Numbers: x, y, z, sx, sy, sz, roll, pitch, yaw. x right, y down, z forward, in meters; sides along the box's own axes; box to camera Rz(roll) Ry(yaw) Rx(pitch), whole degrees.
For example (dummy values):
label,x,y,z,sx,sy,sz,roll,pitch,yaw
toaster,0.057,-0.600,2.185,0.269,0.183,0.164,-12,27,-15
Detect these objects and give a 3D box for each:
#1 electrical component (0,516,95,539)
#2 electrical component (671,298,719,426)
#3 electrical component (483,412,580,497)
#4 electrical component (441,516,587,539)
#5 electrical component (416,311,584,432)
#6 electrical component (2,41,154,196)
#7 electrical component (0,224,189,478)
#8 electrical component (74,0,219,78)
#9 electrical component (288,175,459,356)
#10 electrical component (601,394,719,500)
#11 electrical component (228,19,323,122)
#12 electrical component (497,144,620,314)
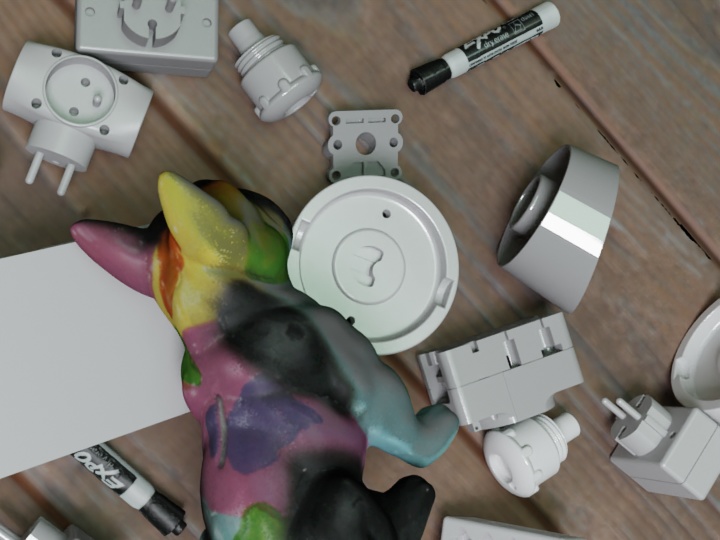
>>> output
label,x,y,z,sx,sy,sz,roll,pitch,yaw
electrical component,-0.173,0.162,0.592,0.077,0.066,0.047,40,74,-10
electrical component,0.271,0.065,0.721,0.060,0.108,0.108,38,75,-16
electrical component,0.115,0.114,0.699,0.062,0.048,0.048,-27,92,-24
electrical component,0.103,0.186,0.677,0.076,0.083,0.047,20,76,-53
electrical component,0.091,0.067,0.692,0.089,0.050,0.055,-17,89,-19
electrical component,-0.171,-0.083,0.631,0.077,0.044,0.079,21,79,-14
electrical component,-0.161,0.039,0.583,0.186,0.060,0.105,-16,98,-38
electrical component,-0.125,-0.149,0.636,0.083,0.076,0.047,2,84,-17
electrical component,0.000,0.000,0.666,0.108,0.060,0.108,2,83,-17
electrical component,0.193,0.108,0.711,0.077,0.066,0.047,39,75,-10
electrical component,-0.057,-0.127,0.671,0.048,0.048,0.062,-37,89,-17
electrical component,0.133,-0.028,0.694,0.064,0.099,0.099,28,77,-6
